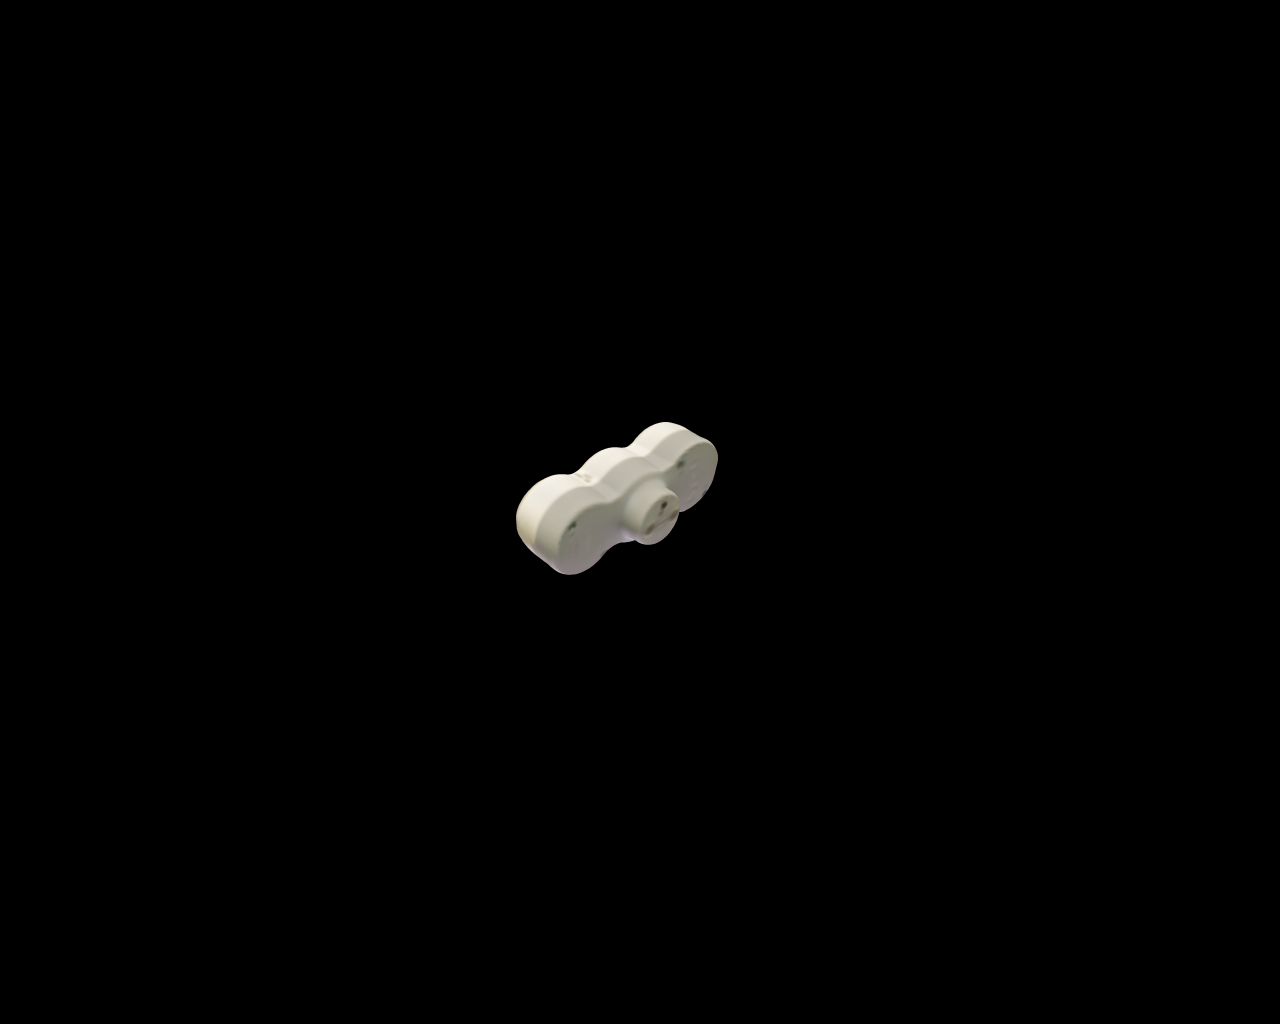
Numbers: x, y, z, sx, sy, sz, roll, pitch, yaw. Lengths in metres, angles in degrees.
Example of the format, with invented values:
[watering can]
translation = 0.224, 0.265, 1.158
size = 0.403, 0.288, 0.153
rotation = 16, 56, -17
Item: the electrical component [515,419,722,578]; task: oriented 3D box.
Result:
[electrical component]
translation = 0.001, -0.003, 0.650
size = 0.138, 0.052, 0.074
rotation = -30, 46, -33
